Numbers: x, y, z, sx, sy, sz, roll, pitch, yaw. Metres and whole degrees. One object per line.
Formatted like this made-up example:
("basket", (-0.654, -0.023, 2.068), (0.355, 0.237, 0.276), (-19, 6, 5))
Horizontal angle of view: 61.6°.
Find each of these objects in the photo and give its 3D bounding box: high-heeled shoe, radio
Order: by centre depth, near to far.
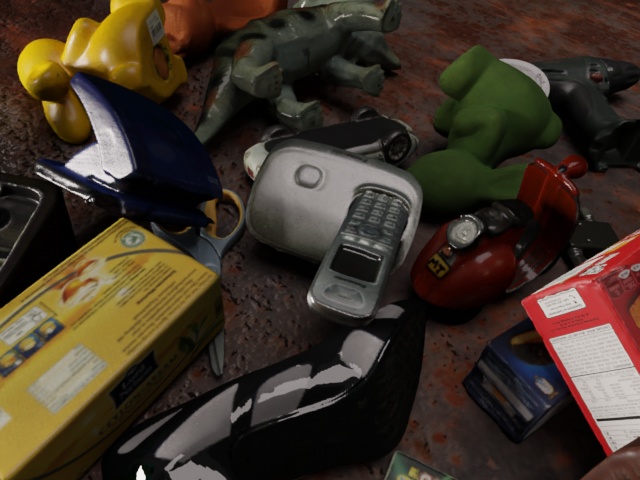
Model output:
("high-heeled shoe", (-0.022, 0.105, 0.375), (0.145, 0.086, 0.249), (5, 24, 29))
("radio", (-0.315, 0.002, 0.400), (0.230, 0.073, 0.131), (11, 44, -1))

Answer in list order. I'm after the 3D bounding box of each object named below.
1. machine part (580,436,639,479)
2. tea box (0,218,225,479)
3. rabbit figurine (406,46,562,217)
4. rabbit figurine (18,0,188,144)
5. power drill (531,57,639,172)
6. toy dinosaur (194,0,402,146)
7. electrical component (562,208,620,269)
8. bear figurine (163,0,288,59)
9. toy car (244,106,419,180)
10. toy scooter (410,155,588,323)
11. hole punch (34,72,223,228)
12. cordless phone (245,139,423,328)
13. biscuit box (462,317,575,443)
("machine part", (0.212, 0.176, 0.264), (0.056, 0.179, 0.179), (-15, 50, -29))
("tea box", (-0.154, 0.073, 0.357), (0.098, 0.068, 0.169), (30, 52, 19))
("rabbit figurine", (0.162, -0.084, 0.568), (0.159, 0.121, 0.170), (38, 76, 9))
("rabbit figurine", (-0.253, -0.181, 0.591), (0.173, 0.121, 0.162), (2, 53, 10))
("power drill", (0.381, -0.182, 0.719), (0.232, 0.085, 0.207), (-3, 50, -12))
("toy dinosaur", (-0.043, -0.219, 0.649), (0.405, 0.131, 0.192), (-29, 41, -29))
("electrical component", (0.273, 0.000, 0.554), (0.063, 0.021, 0.094), (5, 45, -5))
("bear figurine", (-0.143, -0.318, 0.722), (0.196, 0.131, 0.120), (-18, 36, -33))
("toy car", (0.016, -0.096, 0.578), (0.202, 0.056, 0.074), (-18, 45, -28))
("toy scooter", (0.163, -0.007, 0.460), (0.184, 0.135, 0.075), (-19, 53, -25))
("hole punch", (-0.144, -0.067, 0.436), (0.116, 0.092, 0.142), (27, 5, 23))
("cordless phone", (-0.001, -0.002, 0.431), (0.147, 0.088, 0.184), (18, 33, 7))
("biscuit box", (0.213, 0.079, 0.436), (0.203, 0.059, 0.063), (-22, 53, -29))
